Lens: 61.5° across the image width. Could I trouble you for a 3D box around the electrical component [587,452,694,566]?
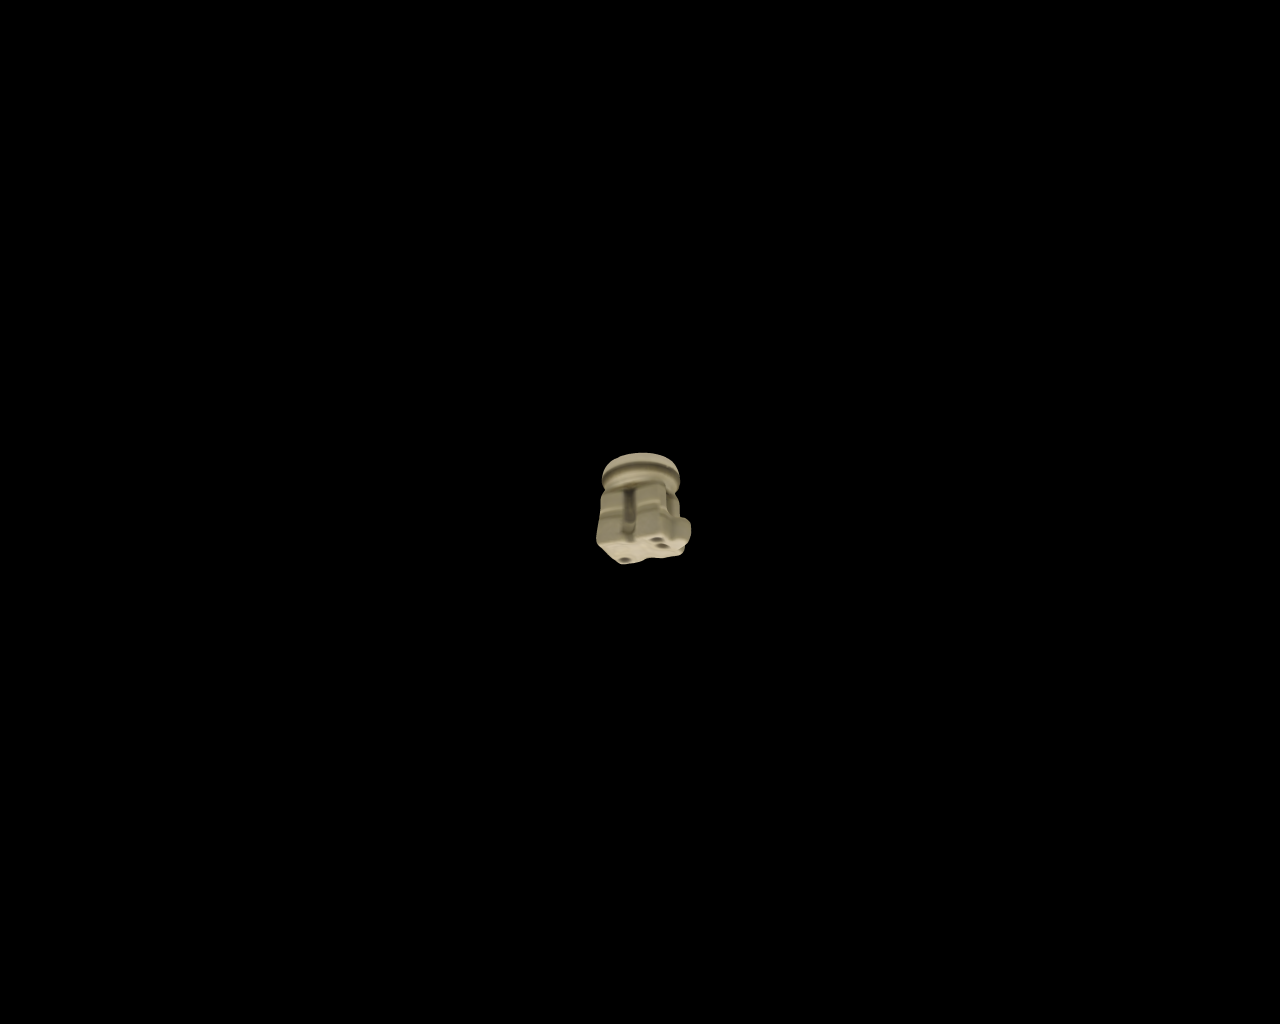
[{"bbox_3d":[0.001,-0.003,0.650,0.066,0.055,0.048,-10,-28,20],"label":"electrical component"}]
